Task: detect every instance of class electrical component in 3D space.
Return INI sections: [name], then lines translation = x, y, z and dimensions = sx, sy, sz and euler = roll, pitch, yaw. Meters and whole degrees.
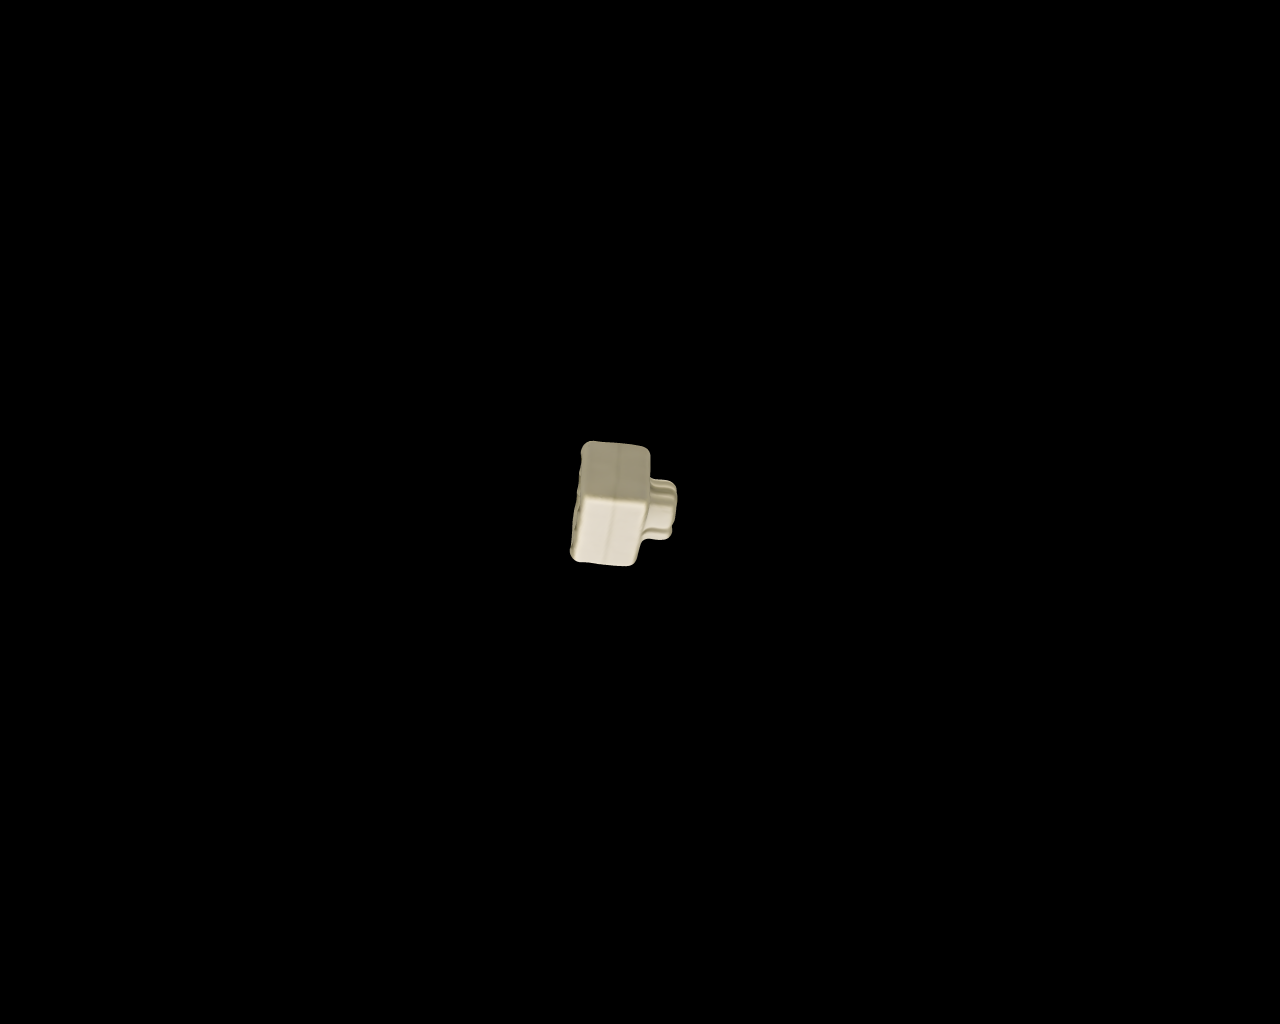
[electrical component]
translation = 0.001, -0.003, 0.650
dimensions = 0.077, 0.047, 0.065
euler = 5, -40, -6
